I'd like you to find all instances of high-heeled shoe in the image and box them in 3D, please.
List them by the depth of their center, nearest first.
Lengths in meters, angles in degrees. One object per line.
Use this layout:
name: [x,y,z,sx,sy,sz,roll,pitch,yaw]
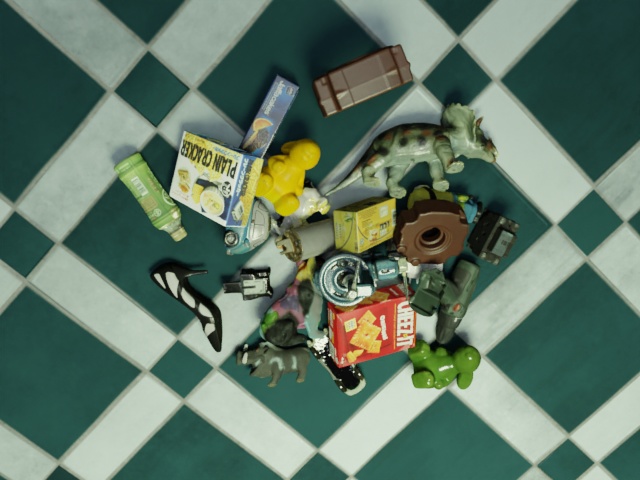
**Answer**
high-heeled shoe: [-0.328,0.172,1.328,0.145,0.086,0.248,-9,101,3]

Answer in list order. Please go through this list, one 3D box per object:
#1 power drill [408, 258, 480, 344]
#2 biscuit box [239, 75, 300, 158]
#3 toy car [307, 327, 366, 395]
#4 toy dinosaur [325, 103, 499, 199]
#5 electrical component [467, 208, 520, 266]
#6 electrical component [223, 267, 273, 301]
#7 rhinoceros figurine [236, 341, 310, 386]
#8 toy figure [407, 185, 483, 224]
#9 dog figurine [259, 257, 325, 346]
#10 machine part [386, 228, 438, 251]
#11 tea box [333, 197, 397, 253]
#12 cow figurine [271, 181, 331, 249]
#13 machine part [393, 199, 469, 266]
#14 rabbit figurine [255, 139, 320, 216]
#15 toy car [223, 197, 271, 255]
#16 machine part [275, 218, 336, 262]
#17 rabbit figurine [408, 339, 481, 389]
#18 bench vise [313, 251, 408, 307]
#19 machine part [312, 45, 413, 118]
power drill: [0.303,0.152,1.306,0.207,0.086,0.232,15,101,-45]
biscuit box: [-0.118,-0.275,1.230,0.063,0.059,0.202,28,101,-9]
toy car: [0.043,0.315,1.392,0.073,0.056,0.201,-36,100,0]
toy dinosaur: [0.206,-0.207,1.234,0.405,0.131,0.192,-4,62,11]
electrical component: [0.415,-0.007,1.287,0.058,0.134,0.114,21,100,-9]
electrical component: [-0.178,0.111,1.333,0.119,0.048,0.074,-7,105,0]
rhinoceros figurine: [-0.119,0.310,1.375,0.190,0.073,0.112,0,106,-3]
toy figure: [0.299,-0.082,1.285,0.180,0.089,0.082,14,98,-3]
dog figurine: [-0.057,0.131,1.304,0.191,0.109,0.219,-6,105,-30]
machine part: [0.232,-0.010,1.327,0.139,0.039,0.084,-1,100,-1]
tea box: [0.108,-0.039,1.247,0.068,0.169,0.098,7,107,38]
cow figurine: [-0.062,-0.060,1.280,0.167,0.068,0.098,-44,70,6]
machine part: [0.259,-0.015,1.251,0.179,0.056,0.179,-2,130,-3]
rabbit figurine: [-0.057,-0.161,1.214,0.122,0.162,0.173,38,121,-10]
toy car: [-0.166,-0.039,1.265,0.103,0.109,0.161,10,95,0]
machine part: [-0.003,-0.004,1.247,0.243,0.079,0.079,-15,110,-42]
rabbit figurine: [0.331,0.323,1.357,0.170,0.121,0.159,-22,136,28]
bench vise: [0.092,0.087,1.181,0.224,0.240,0.128,2,99,2]
machine part: [0.086,-0.338,1.150,0.201,0.201,0.087,-22,103,4]
